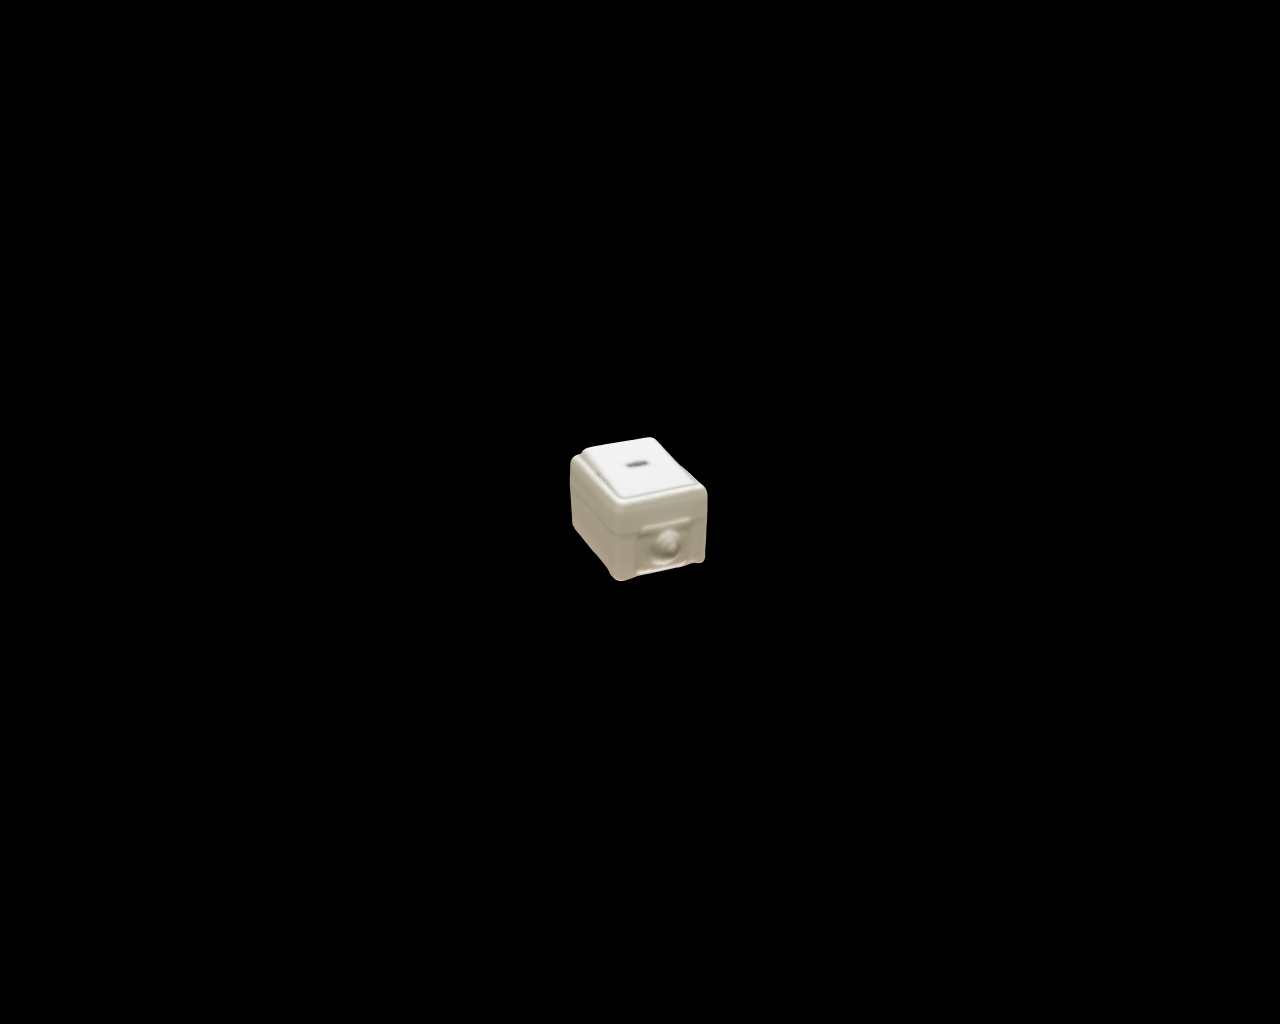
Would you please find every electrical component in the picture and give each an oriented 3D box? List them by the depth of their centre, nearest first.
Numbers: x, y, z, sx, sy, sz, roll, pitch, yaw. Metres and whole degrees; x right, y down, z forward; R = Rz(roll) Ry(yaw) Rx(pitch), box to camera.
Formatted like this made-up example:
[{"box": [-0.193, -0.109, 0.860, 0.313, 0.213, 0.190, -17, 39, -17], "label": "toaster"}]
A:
[{"box": [0.001, -0.003, 0.650, 0.062, 0.061, 0.096, -11, 29, -21], "label": "electrical component"}]
